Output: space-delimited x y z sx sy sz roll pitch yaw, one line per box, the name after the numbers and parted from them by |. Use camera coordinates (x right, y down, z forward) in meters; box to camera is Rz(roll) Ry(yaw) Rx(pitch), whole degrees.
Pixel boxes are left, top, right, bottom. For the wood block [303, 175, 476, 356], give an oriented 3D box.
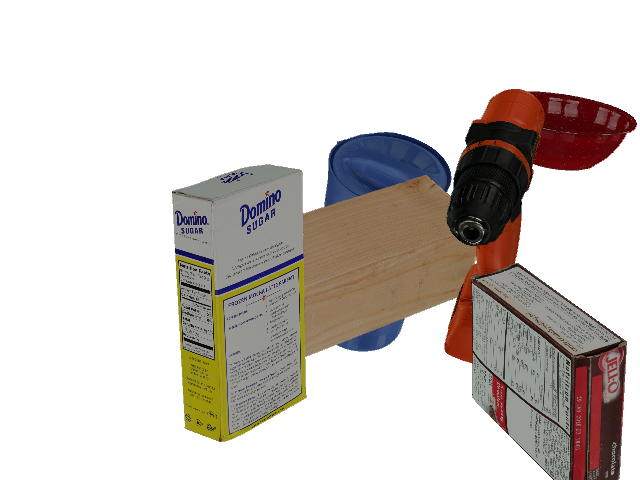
0.035 0.023 0.977 0.205 0.090 0.091 -19 45 -29 | wood block

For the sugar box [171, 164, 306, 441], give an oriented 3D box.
-0.054 0.042 0.741 0.048 0.176 0.093 11 21 37 | sugar box

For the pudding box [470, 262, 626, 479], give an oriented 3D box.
0.128 0.076 0.615 0.039 0.090 0.114 -13 26 -20 | pudding box

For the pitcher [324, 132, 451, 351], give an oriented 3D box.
0.065 0.015 1.201 0.145 0.243 0.149 11 40 2 | pitcher

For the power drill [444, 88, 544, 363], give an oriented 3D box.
0.129 0.001 0.807 0.057 0.188 0.184 12 37 16 | power drill

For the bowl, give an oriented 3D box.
0.264 -0.118 1.184 0.162 0.055 0.162 5 23 -2 | bowl
